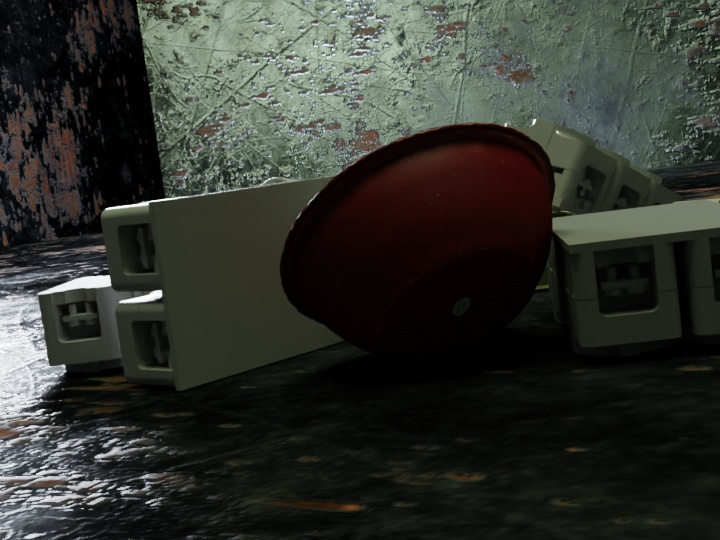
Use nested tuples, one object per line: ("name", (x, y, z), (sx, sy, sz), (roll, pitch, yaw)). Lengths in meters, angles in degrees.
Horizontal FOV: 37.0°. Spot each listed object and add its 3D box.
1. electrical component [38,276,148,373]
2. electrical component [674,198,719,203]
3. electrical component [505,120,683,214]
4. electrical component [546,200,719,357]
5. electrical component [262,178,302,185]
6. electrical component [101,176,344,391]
("electrical component", (-0.174, 0.035, 0.722), (0.050, 0.055, 0.089), (-7, 6, 4))
("electrical component", (0.245, -0.021, 0.765), (0.074, 0.052, 0.138), (-3, 7, 37))
("electrical component", (0.190, -0.071, 0.903), (0.150, 0.061, 0.089), (19, 3, -41))
("electrical component", (0.165, 0.001, 0.608), (0.105, 0.060, 0.186), (-7, 6, 6))
("electrical component", (-0.057, -0.036, 1.052), (0.060, 0.108, 0.108), (-4, 2, -38))
("electrical component", (-0.066, 0.001, 0.676), (0.060, 0.105, 0.186), (-2, 8, 43))
